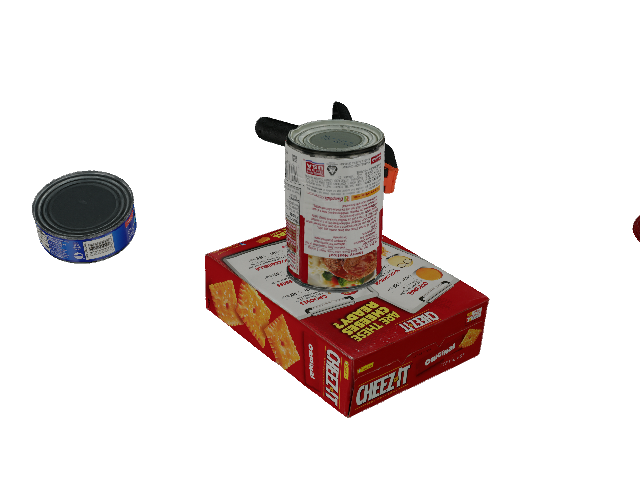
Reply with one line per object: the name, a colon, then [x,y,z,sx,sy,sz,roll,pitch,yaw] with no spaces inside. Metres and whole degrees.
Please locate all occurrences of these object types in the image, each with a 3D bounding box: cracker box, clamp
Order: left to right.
clamp: [0.012,-0.099,1.125,0.120,0.039,0.172,-16,36,-24]
cracker box: [0.019,0.059,0.980,0.163,0.072,0.214,-20,36,-34]

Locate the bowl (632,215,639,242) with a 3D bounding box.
bowl: [0.417,0.016,1.148,0.162,0.055,0.162,-1,25,0]

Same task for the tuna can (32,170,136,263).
tuna can: [-0.202,-0.020,0.918,0.086,0.034,0.086,0,44,0]

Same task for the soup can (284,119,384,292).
soup can: [0.010,-0.025,0.731,0.068,0.102,0.068,0,25,0]
